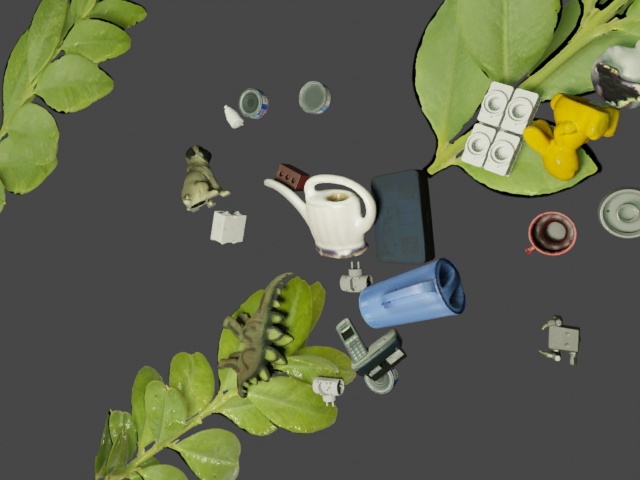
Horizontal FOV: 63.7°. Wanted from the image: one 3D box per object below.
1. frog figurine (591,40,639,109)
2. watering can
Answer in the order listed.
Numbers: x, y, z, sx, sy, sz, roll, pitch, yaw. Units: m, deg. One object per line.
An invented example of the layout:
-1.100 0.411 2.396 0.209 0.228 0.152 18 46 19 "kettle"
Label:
0.627 -0.343 1.018 0.161 0.120 0.139 -44 59 -12 "frog figurine"
0.004 -0.068 1.350 0.348 0.105 0.221 8 119 38 "watering can"
